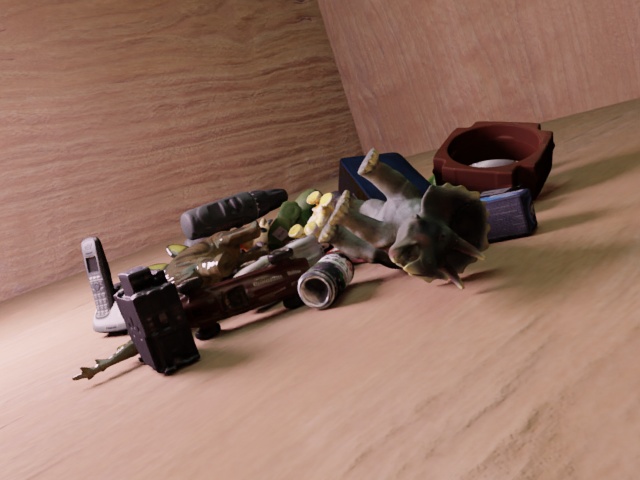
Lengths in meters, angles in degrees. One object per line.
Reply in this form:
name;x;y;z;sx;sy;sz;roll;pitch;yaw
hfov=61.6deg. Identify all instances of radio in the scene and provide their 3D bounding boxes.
radio;0.127;-0.086;1.002;0.131;0.073;0.230;-10;34;-13

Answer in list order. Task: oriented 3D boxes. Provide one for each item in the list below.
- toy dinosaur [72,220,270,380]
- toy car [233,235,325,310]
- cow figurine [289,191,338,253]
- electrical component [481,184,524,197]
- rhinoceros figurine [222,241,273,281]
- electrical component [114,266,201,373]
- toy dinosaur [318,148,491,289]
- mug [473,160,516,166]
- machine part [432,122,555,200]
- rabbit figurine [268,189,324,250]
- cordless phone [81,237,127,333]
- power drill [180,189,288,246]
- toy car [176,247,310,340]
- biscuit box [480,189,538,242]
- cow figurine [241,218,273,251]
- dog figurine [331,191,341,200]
toy dinosaur;-0.215;0.075;0.901;0.199;0.105;0.471;-11;19;20
toy car;-0.059;0.050;0.882;0.056;0.073;0.202;-14;9;46
cow figurine;-0.004;-0.002;1.022;0.068;0.098;0.167;5;61;47
electrical component;0.296;-0.060;0.946;0.119;0.047;0.075;-6;14;46
rhinoceros figurine;-0.180;0.056;1.089;0.190;0.073;0.112;-25;10;-36
electrical component;-0.219;0.100;0.704;0.058;0.134;0.115;-23;8;-33
toy dinosaur;0.108;-0.008;0.756;0.131;0.192;0.405;-58;0;-6
mug;0.389;-0.167;1.252;0.107;0.109;0.081;-32;15;-10
machine part;0.339;-0.151;1.051;0.201;0.087;0.201;10;41;32
rabbit figurine;-0.037;-0.033;1.178;0.159;0.121;0.170;-55;5;46
cordless phone;-0.372;0.075;0.991;0.147;0.184;0.089;-12;6;36
power drill;-0.194;-0.026;1.138;0.232;0.086;0.207;-18;-12;-38
toy car;-0.108;0.076;0.775;0.202;0.089;0.053;-17;9;-5
biscuit box;0.222;-0.025;0.825;0.203;0.062;0.059;-12;10;32
cow figurine;-0.153;0.000;1.344;0.127;0.085;0.195;-26;8;-12
dog figurine;0.124;-0.085;1.297;0.219;0.191;0.108;-51;5;12
